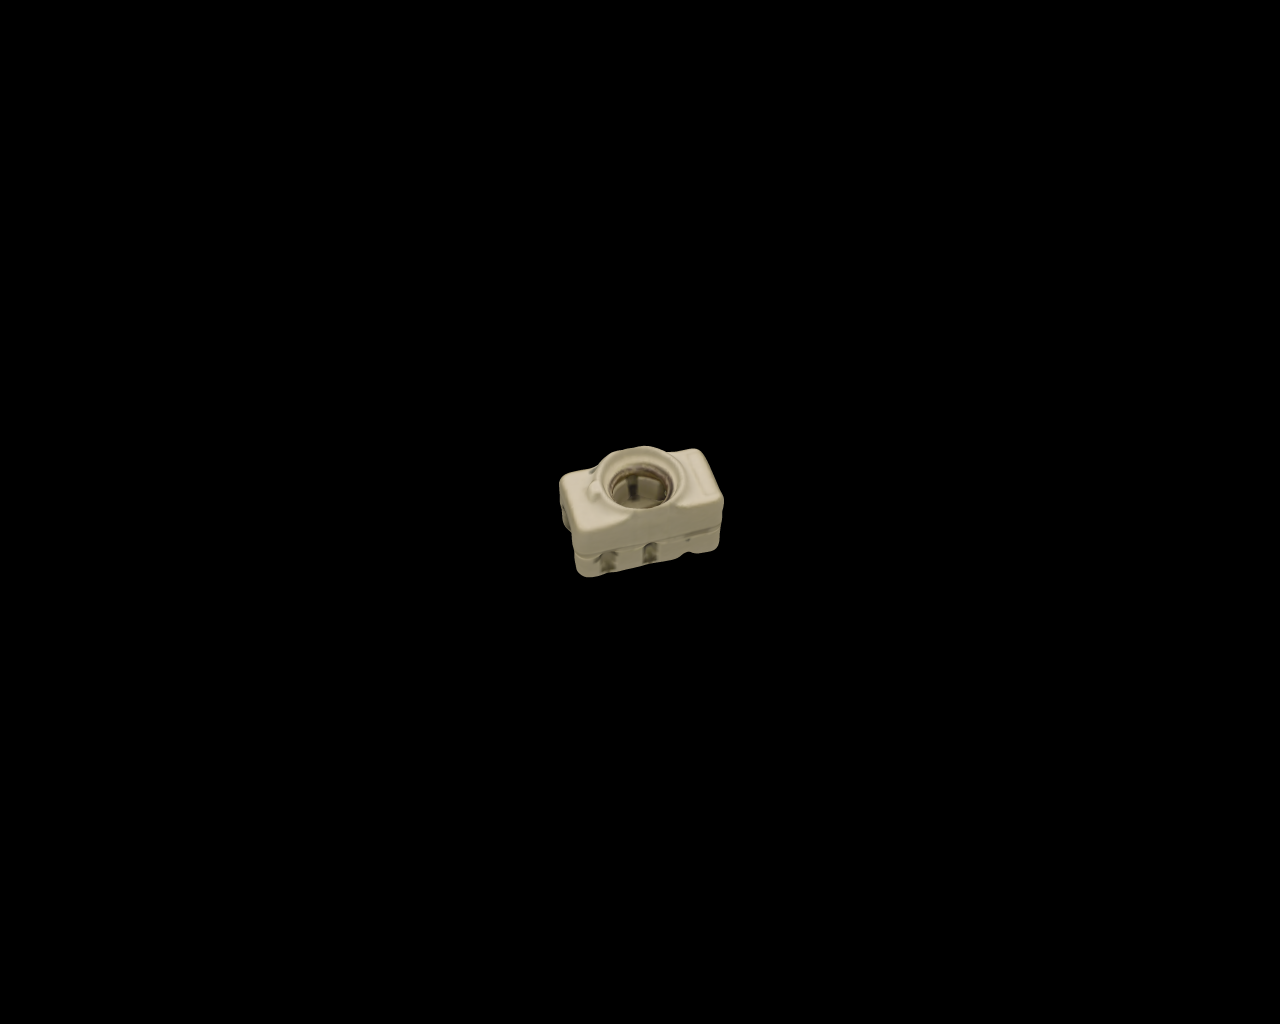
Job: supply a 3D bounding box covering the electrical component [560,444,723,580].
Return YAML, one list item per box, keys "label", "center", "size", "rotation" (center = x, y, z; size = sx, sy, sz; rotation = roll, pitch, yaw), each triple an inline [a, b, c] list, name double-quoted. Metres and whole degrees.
- label: "electrical component"
  center: [0.001, -0.003, 0.650]
  size: [0.089, 0.050, 0.055]
  rotation: [-12, -39, -10]
